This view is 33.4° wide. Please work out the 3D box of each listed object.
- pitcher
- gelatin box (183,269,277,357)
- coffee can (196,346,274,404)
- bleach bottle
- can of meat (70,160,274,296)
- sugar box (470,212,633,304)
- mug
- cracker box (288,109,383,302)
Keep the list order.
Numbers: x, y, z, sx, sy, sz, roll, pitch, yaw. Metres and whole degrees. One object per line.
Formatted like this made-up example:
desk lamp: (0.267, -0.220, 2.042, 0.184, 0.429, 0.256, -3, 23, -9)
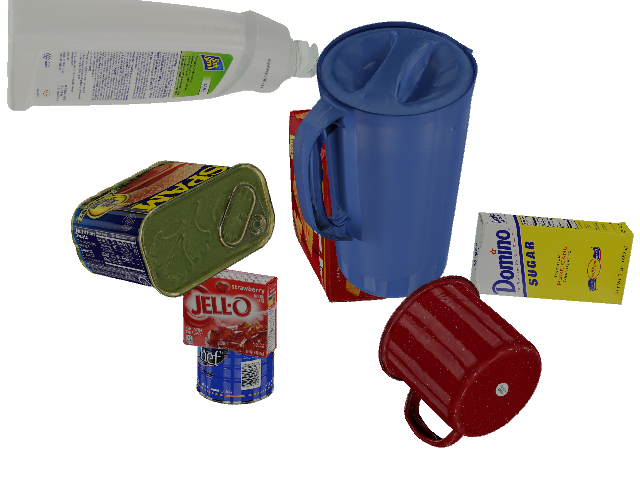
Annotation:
pitcher: (0.058, -0.059, 0.958, 0.149, 0.243, 0.145, 2, 45, 4)
gelatin box: (-0.086, 0.066, 1.004, 0.089, 0.073, 0.030, 8, 18, 18)
coffee can: (-0.109, 0.126, 1.379, 0.103, 0.140, 0.103, 2, 18, -1)
bleach bottle: (-0.128, -0.150, 0.880, 0.250, 0.068, 0.103, 1, -29, -16)
can of meat: (-0.095, -0.012, 0.674, 0.084, 0.057, 0.101, 9, 31, 45)
sugar box: (0.270, 0.021, 1.257, 0.176, 0.093, 0.048, 3, 21, -1)
mug: (0.097, 0.095, 0.764, 0.093, 0.117, 0.082, 9, 24, -41)
cracker box: (0.016, -0.046, 1.172, 0.072, 0.164, 0.214, -6, 19, -9)
